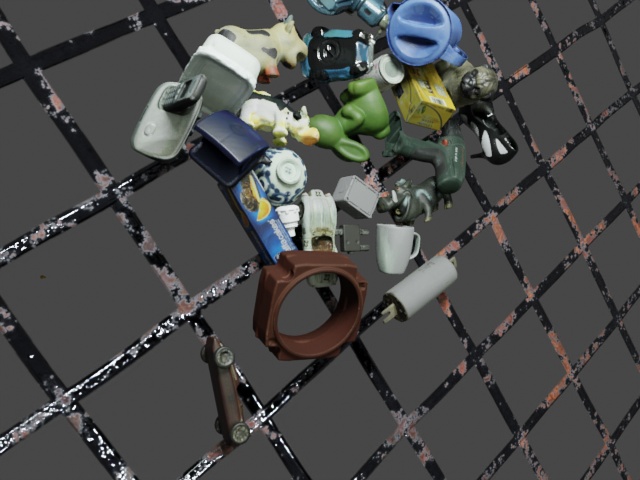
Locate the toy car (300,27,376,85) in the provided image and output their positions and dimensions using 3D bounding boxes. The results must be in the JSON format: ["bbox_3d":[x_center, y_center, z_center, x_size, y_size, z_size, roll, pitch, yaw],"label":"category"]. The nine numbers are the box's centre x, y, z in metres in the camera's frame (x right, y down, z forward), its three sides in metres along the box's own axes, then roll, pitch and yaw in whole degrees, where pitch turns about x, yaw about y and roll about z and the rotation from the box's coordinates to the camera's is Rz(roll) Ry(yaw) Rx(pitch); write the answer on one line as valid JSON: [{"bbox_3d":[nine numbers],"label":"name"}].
[{"bbox_3d":[0.046,-0.384,1.126,0.103,0.162,0.109,-19,111,-67],"label":"toy car"}]

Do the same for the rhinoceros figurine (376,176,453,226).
[{"bbox_3d":[0.214,-0.091,1.211,0.190,0.073,0.112,-20,96,-28],"label":"rhinoceros figurine"}]

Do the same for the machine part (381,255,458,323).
[{"bbox_3d":[0.224,0.106,1.197,0.243,0.079,0.079,-33,101,-25],"label":"machine part"}]

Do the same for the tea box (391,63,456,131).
[{"bbox_3d":[0.221,-0.331,1.198,0.098,0.068,0.170,9,49,-26],"label":"tea box"}]

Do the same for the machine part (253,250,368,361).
[{"bbox_3d":[-0.018,0.126,1.026,0.201,0.087,0.201,3,106,-28],"label":"machine part"}]

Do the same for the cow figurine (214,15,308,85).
[{"bbox_3d":[-0.116,-0.379,1.062,0.195,0.085,0.127,-3,92,-26],"label":"cow figurine"}]

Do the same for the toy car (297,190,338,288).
[{"bbox_3d":[-0.002,-0.003,1.100,0.073,0.056,0.201,-1,86,-27],"label":"toy car"}]

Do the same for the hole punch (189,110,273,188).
[{"bbox_3d":[-0.160,-0.175,0.965,0.142,0.092,0.116,39,61,4],"label":"hole punch"}]

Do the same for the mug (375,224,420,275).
[{"bbox_3d":[0.169,0.021,1.180,0.109,0.081,0.107,3,96,-33],"label":"mug"}]

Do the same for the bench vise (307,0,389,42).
[{"bbox_3d":[0.046,-0.500,1.110,0.223,0.129,0.241,49,32,-8],"label":"bench vise"}]

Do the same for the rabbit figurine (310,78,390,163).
[{"bbox_3d":[0.051,-0.239,1.137,0.170,0.121,0.159,-26,105,-9],"label":"rabbit figurine"}]

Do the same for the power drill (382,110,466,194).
[{"bbox_3d":[0.240,-0.218,1.222,0.207,0.086,0.232,20,51,-24],"label":"power drill"}]

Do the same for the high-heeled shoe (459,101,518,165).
[{"bbox_3d":[0.415,-0.300,1.294,0.086,0.145,0.248,3,86,-28],"label":"high-heeled shoe"}]

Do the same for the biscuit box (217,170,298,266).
[{"bbox_3d":[-0.118,-0.039,1.040,0.059,0.063,0.202,-35,101,-24],"label":"biscuit box"}]

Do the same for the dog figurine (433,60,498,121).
[{"bbox_3d":[0.342,-0.379,1.238,0.121,0.191,0.172,12,79,-27],"label":"dog figurine"}]

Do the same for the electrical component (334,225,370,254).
[{"bbox_3d":[0.064,-0.001,1.154,0.094,0.021,0.063,1,86,-28],"label":"electrical component"}]

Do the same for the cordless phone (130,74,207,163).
[{"bbox_3d":[-0.244,-0.206,0.916,0.088,0.184,0.146,29,78,-28],"label":"cordless phone"}]

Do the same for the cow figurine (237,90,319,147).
[{"bbox_3d":[-0.081,-0.240,1.063,0.167,0.068,0.098,9,72,-13],"label":"cow figurine"}]

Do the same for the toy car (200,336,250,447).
[{"bbox_3d":[-0.169,0.271,0.971,0.053,0.089,0.202,-10,89,-28],"label":"toy car"}]
